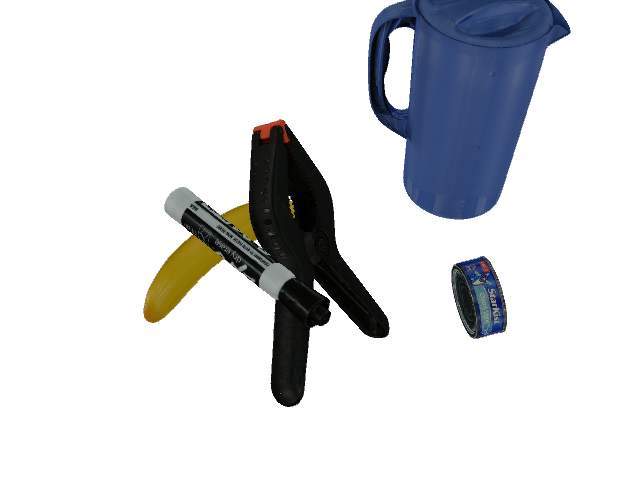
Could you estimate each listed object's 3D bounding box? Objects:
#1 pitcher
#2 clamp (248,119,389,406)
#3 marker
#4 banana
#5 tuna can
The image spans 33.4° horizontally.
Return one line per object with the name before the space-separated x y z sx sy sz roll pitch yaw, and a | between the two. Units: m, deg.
pitcher | 0.138 -0.141 1.081 0.144 0.243 0.149 -34 57 -32
clamp | -0.007 0.009 0.841 0.036 0.210 0.164 -11 2 31
marker | -0.040 0.009 0.581 0.121 0.020 0.020 37 19 28
banana | -0.097 0.012 1.024 0.198 0.069 0.037 -31 40 2
tuna can | 0.171 0.062 1.155 0.033 0.086 0.086 -14 2 -7
